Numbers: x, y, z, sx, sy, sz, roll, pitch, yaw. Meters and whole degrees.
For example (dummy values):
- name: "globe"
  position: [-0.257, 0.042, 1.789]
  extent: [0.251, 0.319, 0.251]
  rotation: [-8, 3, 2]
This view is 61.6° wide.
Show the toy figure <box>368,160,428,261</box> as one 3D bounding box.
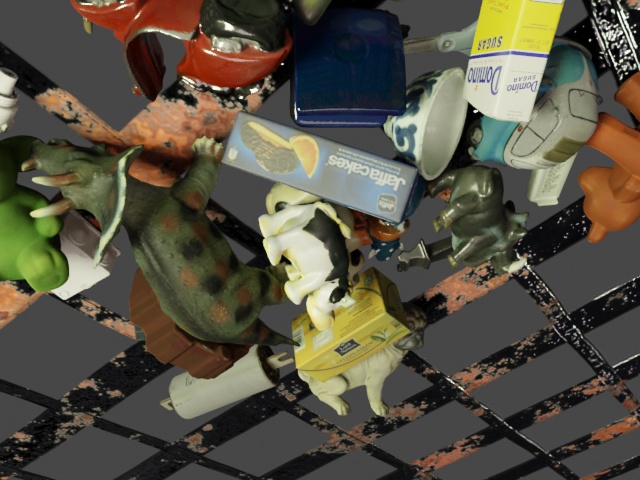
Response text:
- name: "toy figure"
  position: [0.097, -0.035, 0.702]
  extent: [0.064, 0.058, 0.154]
  rotation: [9, 135, -9]

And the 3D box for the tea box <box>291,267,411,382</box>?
- name: "tea box"
  position: [0.042, 0.129, 0.813]
  extent: [0.170, 0.098, 0.068]
  rotation: [-34, 129, 22]

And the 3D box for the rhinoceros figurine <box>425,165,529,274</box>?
- name: "rhinoceros figurine"
  position: [0.199, -0.021, 0.664]
  extent: [0.112, 0.073, 0.190]
  rotation: [-26, 136, 9]

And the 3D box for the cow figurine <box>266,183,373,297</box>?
- name: "cow figurine"
  position: [-0.001, -0.002, 0.695]
  extent: [0.127, 0.085, 0.194]
  rotation: [-25, 129, 14]

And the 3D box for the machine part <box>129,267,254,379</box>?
- name: "machine part"
  position: [-0.159, 0.086, 0.690]
  extent: [0.056, 0.179, 0.179]
  rotation: [-34, 129, 23]

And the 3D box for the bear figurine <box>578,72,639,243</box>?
- name: "bear figurine"
  position: [0.377, -0.091, 0.681]
  extent: [0.120, 0.132, 0.195]
  rotation: [-44, 167, -14]

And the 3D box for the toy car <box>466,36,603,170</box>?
- name: "toy car"
  position: [0.245, -0.134, 0.597]
  extent: [0.109, 0.103, 0.161]
  rotation: [6, 132, -32]

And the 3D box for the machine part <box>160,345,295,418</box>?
- name: "machine part"
  position: [-0.156, 0.230, 0.883]
  extent: [0.243, 0.079, 0.079]
  rotation: [-23, 132, 12]

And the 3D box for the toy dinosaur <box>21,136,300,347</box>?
- name: "toy dinosaur"
  position: [-0.137, 0.033, 0.598]
  extent: [0.131, 0.192, 0.404]
  rotation: [-19, 116, 33]

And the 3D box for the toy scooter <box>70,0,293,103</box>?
- name: "toy scooter"
  position: [-0.119, -0.167, 0.471]
  extent: [0.184, 0.075, 0.135]
  rotation: [13, 148, -6]

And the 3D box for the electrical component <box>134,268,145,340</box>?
- name: "electrical component"
  position: [-0.226, 0.102, 0.726]
  extent: [0.048, 0.119, 0.074]
  rotation: [0, 134, -12]

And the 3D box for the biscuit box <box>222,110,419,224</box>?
- name: "biscuit box"
  position: [0.002, -0.077, 0.574]
  extent: [0.203, 0.059, 0.062]
  rotation: [19, 96, 9]

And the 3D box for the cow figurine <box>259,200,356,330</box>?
- name: "cow figurine"
  position: [0.002, 0.031, 0.632]
  extent: [0.098, 0.068, 0.167]
  rotation: [-24, 126, 4]

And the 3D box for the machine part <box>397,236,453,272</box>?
- name: "machine part"
  position: [0.175, 0.011, 0.757]
  extent: [0.139, 0.039, 0.084]
  rotation: [-20, 157, 0]

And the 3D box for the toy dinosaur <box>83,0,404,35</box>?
- name: "toy dinosaur"
  position: [-0.012, -0.281, 0.430]
  extent: [0.472, 0.105, 0.198]
  rotation: [-8, 138, 12]

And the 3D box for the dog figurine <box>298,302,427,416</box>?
- name: "dog figurine"
  position: [0.068, 0.172, 0.870]
  extent: [0.172, 0.121, 0.190]
  rotation: [7, 116, -20]

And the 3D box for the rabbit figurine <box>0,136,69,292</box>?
- name: "rabbit figurine"
  position: [-0.325, -0.043, 0.550]
  extent: [0.121, 0.159, 0.170]
  rotation: [0, 141, -12]

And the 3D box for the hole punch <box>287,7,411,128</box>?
- name: "hole punch"
  position: [0.025, -0.168, 0.525]
  extent: [0.142, 0.092, 0.115]
  rotation: [-2, 101, -3]
